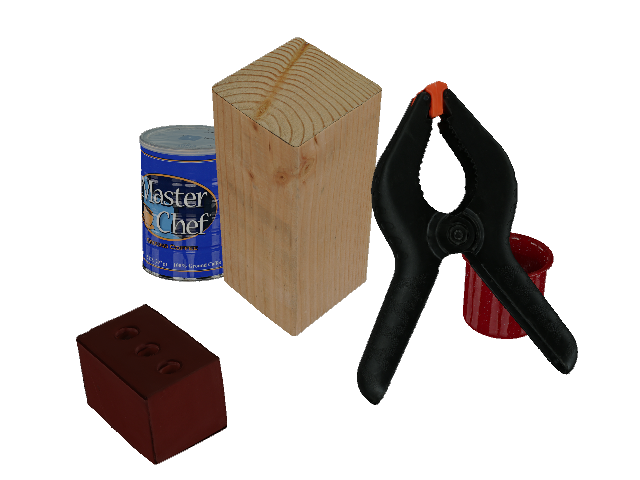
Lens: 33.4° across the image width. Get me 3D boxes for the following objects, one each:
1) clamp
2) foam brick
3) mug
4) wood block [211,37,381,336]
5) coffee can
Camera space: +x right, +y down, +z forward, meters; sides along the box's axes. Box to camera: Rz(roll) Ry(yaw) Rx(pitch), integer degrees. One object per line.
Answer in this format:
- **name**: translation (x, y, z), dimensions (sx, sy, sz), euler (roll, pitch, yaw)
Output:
- **clamp**: translation (0.061, 0.005, 0.571), dimensions (0.120, 0.171, 0.039), euler (-17, -1, -13)
- **foam brick**: translation (-0.100, 0.084, 0.629), dimensions (0.052, 0.051, 0.078), euler (-25, 39, -35)
- **mug**: translation (0.188, 0.043, 1.116), dimensions (0.093, 0.081, 0.117), euler (-5, 29, -8)
- **wood block**: translation (-0.020, -0.037, 0.825), dimensions (0.090, 0.206, 0.090), euler (37, 56, 28)
- **coffee can**: translation (-0.135, -0.041, 1.110), dimensions (0.103, 0.140, 0.103), euler (2, 19, -1)
